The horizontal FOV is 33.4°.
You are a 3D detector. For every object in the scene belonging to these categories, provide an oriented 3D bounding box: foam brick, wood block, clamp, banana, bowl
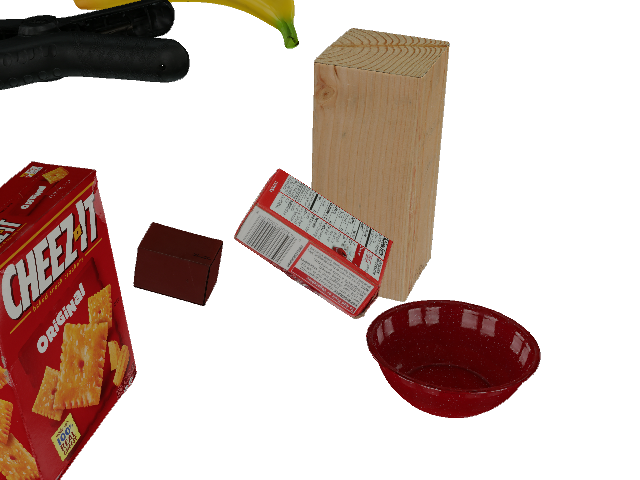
[{"bbox_3d":[-0.145,0.024,1.088,0.078,0.051,0.053,16,33,4],"label":"foam brick"},{"bbox_3d":[0.048,-0.064,0.910,0.091,0.206,0.090,12,32,18],"label":"wood block"},{"bbox_3d":[-0.163,-0.121,0.657,0.171,0.039,0.120,-1,21,-2],"label":"clamp"},{"bbox_3d":[-0.101,-0.202,0.860,0.198,0.069,0.037,12,-40,16],"label":"banana"},{"bbox_3d":[0.122,0.118,1.002,0.162,0.055,0.162,2,27,-1],"label":"bowl"}]

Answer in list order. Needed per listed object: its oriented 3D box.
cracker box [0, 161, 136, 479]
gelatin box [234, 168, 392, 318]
[{"bbox_3d":[-0.225,0.069,0.858,0.072,0.214,0.164,7,33,18],"label":"cracker box"},{"bbox_3d":[-0.002,0.001,0.643,0.089,0.030,0.073,34,22,-4],"label":"gelatin box"}]
